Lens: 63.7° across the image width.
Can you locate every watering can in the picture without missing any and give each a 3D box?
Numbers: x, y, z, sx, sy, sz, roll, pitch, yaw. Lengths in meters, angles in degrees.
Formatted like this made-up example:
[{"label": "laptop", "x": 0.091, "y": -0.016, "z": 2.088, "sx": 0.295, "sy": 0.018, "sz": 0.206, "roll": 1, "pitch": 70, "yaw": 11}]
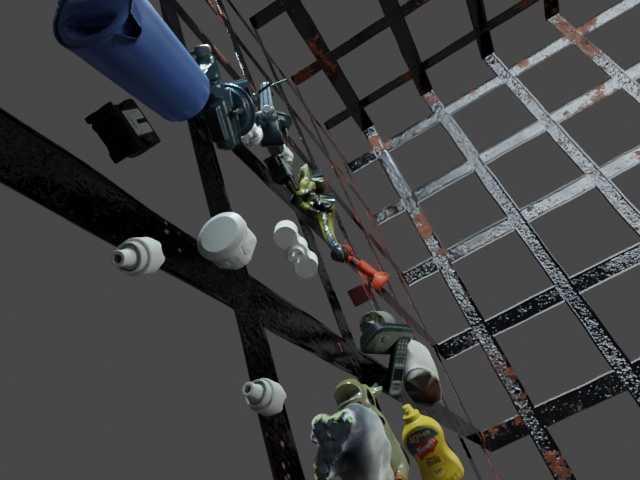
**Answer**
[{"label": "watering can", "x": 0.327, "y": 0.429, "z": 1.621, "sx": 0.343, "sy": 0.103, "sz": 0.229, "roll": 55, "pitch": 14, "yaw": -24}]

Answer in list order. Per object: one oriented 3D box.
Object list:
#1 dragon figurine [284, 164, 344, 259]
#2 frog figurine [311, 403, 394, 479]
[{"label": "dragon figurine", "x": 0.005, "y": -0.078, "z": 1.541, "sx": 0.239, "sy": 0.122, "sz": 0.418, "roll": 56, "pitch": 11, "yaw": -62}, {"label": "frog figurine", "x": 0.070, "y": 0.327, "z": 0.773, "sx": 0.157, "sy": 0.123, "sz": 0.139, "roll": 41, "pitch": -1, "yaw": -27}]
